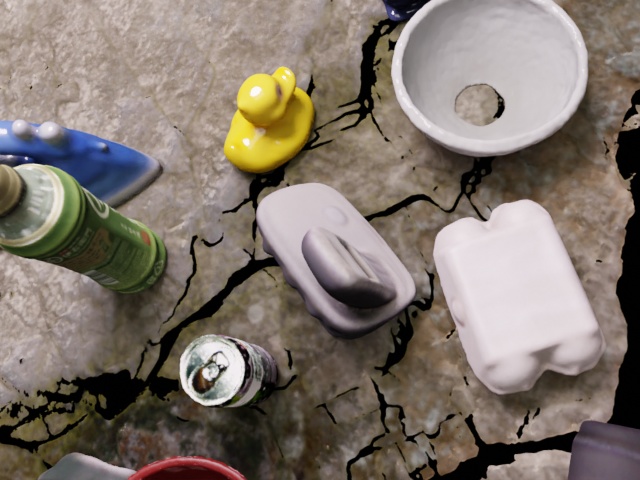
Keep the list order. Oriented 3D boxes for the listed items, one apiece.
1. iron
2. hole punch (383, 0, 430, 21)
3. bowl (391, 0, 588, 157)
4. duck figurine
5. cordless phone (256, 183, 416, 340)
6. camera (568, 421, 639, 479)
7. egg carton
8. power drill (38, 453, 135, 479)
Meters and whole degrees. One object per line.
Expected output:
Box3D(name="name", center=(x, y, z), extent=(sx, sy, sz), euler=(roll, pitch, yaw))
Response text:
Box3D(name="iron", center=(-0.301, -0.076, 0.546), extent=(0.258, 0.141, 0.118), euler=(-9, 73, 7))
Box3D(name="hole punch", center=(0.099, -0.292, 0.568), extent=(0.108, 0.091, 0.101), euler=(-24, 72, 2))
Box3D(name="bowl", center=(0.150, -0.144, 0.526), extent=(0.167, 0.075, 0.167), euler=(-2, 74, 9))
Box3D(name="duck figurine", center=(-0.055, -0.119, 0.547), extent=(0.077, 0.086, 0.104), euler=(40, 84, 17))
Box3D(name="cordless phone", center=(0.004, 0.002, 0.451), extent=(0.094, 0.185, 0.147), euler=(-41, 72, -3))
Box3D(name="camera", center=(0.227, 0.206, 0.400), extent=(0.143, 0.101, 0.137), euler=(11, 76, 12))
Box3D(name="egg carton", center=(0.159, 0.045, 0.474), extent=(0.107, 0.069, 0.150), euler=(-19, 72, 4))
Box3D(name="power drill", center=(-0.211, 0.210, 0.414), extent=(0.229, 0.208, 0.076), euler=(11, 76, 12))
